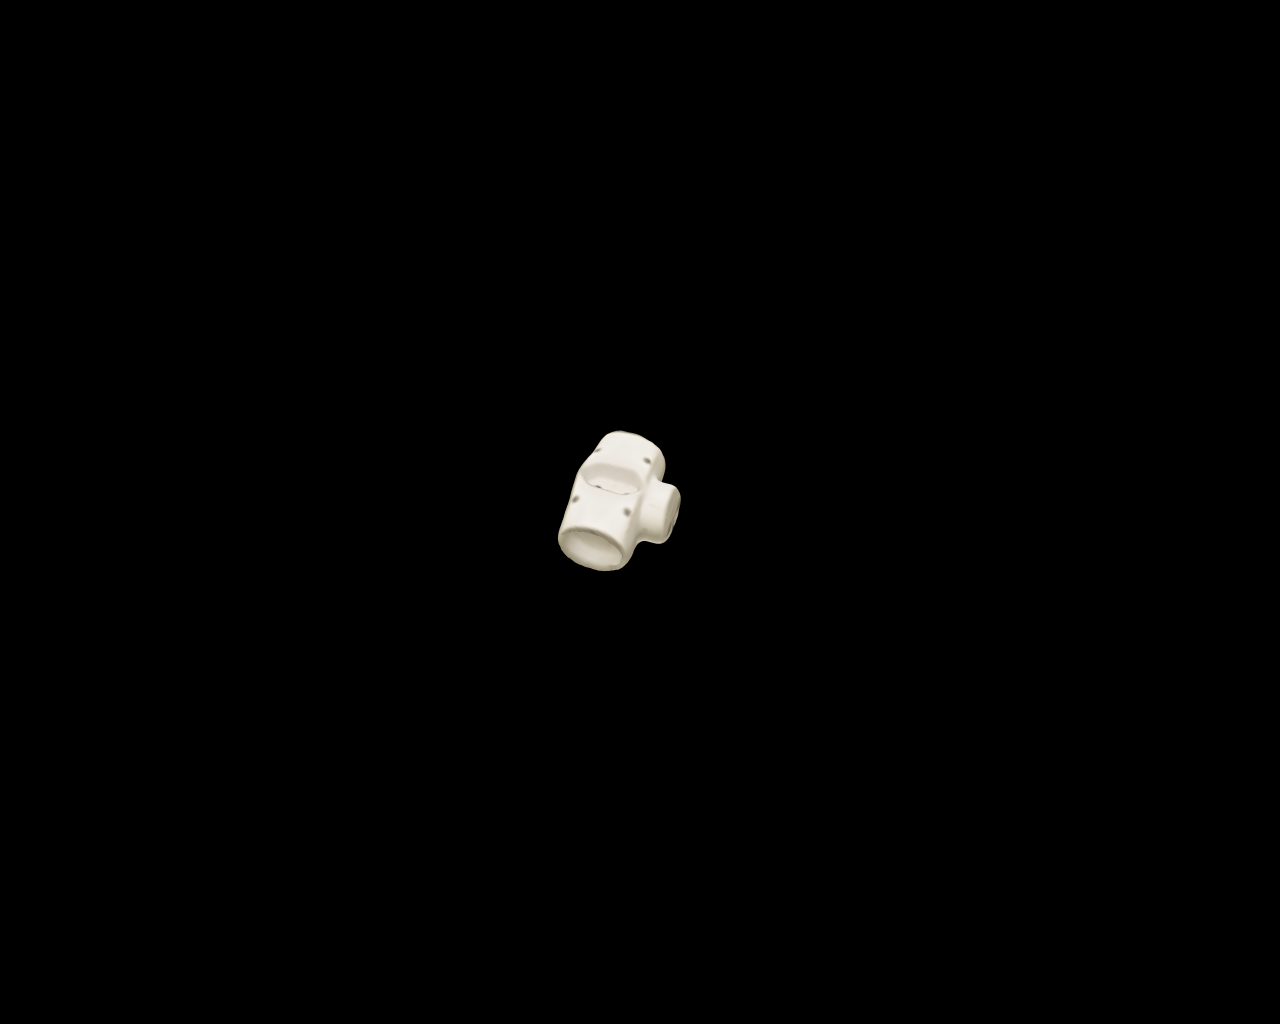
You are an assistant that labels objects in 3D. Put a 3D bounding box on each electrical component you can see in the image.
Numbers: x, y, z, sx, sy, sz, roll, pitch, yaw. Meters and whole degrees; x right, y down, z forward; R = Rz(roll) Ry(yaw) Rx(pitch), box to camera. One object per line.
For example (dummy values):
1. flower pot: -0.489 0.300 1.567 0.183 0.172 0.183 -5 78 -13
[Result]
1. electrical component: 0.001 -0.003 0.650 0.079 0.077 0.043 15 -36 11
